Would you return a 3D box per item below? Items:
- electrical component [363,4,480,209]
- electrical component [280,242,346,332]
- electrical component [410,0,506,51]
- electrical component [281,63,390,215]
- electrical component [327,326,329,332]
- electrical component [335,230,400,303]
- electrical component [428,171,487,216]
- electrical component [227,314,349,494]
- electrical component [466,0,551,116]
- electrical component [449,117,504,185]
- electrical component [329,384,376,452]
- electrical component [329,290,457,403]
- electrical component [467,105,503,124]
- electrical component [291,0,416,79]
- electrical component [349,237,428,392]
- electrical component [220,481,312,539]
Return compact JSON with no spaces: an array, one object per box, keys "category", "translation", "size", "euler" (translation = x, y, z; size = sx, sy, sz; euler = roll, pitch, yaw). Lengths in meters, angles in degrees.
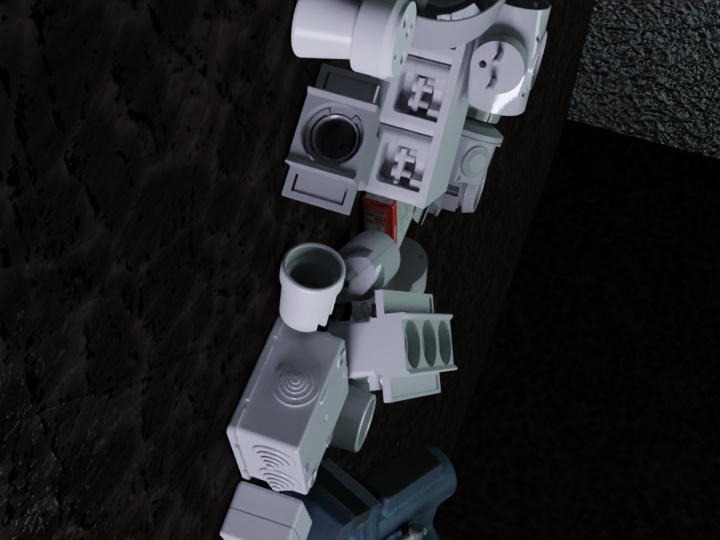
[{"category":"electrical component","translation":[0.044,-0.130,0.776],"size":[0.089,0.062,0.150],"euler":[-39,145,-71]},{"category":"electrical component","translation":[-0.032,0.012,0.679],"size":[0.046,0.040,0.040],"euler":[104,10,-50]},{"category":"electrical component","translation":[0.041,-0.178,0.613],"size":[0.064,0.099,0.099],"euler":[91,18,-74]},{"category":"electrical component","translation":[-0.012,-0.075,0.637],"size":[0.064,0.042,0.081],"euler":[28,80,-81]},{"category":"electrical component","translation":[-0.026,0.073,0.811],"size":[0.035,0.035,0.061],"euler":[-5,109,-78]},{"category":"electrical component","translation":[0.000,0.000,0.804],"size":[0.081,0.043,0.043],"euler":[-43,148,-69]},{"category":"electrical component","translation":[0.097,-0.092,1.109],"size":[0.058,0.057,0.078],"euler":[-56,160,-57]},{"category":"electrical component","translation":[-0.044,0.091,0.710],"size":[0.099,0.048,0.099],"euler":[87,22,-60]},{"category":"electrical component","translation":[0.098,-0.144,0.736],"size":[0.079,0.044,0.077],"euler":[-56,160,-58]},{"category":"electrical component","translation":[0.082,-0.112,0.951],"size":[0.080,0.080,0.051],"euler":[-39,150,-71]},{"category":"electrical component","translation":[-0.017,0.120,0.889],"size":[0.055,0.047,0.055],"euler":[17,90,-79]},{"category":"electrical component","translation":[0.025,0.057,0.811],"size":[0.121,0.063,0.078],"euler":[8,77,-69]},{"category":"electrical component","translation":[0.100,-0.166,0.959],"size":[0.080,0.080,0.051],"euler":[-39,150,-71]},{"category":"electrical component","translation":[-0.003,-0.128,0.567],"size":[0.045,0.055,0.045],"euler":[17,90,-79]},{"category":"electrical component","translation":[0.018,0.028,0.912],"size":[0.073,0.052,0.138],"euler":[88,22,-59]},{"category":"electrical component","translation":[-0.070,0.194,0.737],"size":[0.065,0.047,0.076],"euler":[82,26,-65]}]
